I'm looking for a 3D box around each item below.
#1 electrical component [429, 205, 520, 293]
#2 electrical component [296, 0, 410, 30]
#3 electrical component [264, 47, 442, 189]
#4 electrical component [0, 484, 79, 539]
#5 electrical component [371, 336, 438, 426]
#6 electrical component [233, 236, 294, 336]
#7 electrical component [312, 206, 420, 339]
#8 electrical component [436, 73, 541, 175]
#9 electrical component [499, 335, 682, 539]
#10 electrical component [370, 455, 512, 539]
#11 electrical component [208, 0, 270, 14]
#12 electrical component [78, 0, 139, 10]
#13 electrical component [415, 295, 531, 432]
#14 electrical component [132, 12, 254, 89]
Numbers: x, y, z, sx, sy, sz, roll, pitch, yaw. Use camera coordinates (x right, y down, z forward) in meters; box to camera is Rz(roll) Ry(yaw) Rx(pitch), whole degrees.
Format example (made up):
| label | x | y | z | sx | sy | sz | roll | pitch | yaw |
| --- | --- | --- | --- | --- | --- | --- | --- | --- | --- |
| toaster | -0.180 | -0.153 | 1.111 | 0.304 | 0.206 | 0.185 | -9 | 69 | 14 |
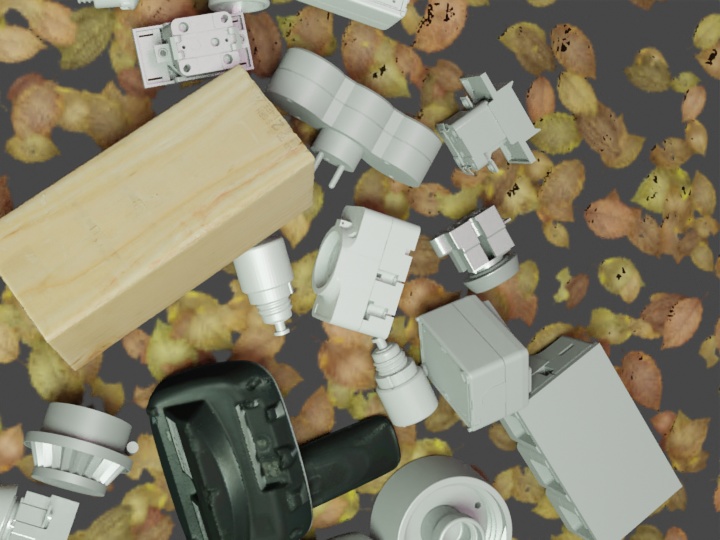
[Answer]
| label | x | y | z | sx | sy | sz | roll | pitch | yaw |
| --- | --- | --- | --- | --- | --- | --- | --- | --- | --- |
| electrical component | 0.095 | -0.015 | 0.852 | 0.066 | 0.048 | 0.055 | -32 | 97 | -14 |
| electrical component | -0.010 | -0.222 | 0.790 | 0.096 | 0.061 | 0.061 | 16 | 87 | -14 |
| electrical component | -0.012 | -0.098 | 0.802 | 0.138 | 0.052 | 0.073 | 31 | 84 | -19 |
| electrical component | -0.231 | 0.177 | 0.747 | 0.055 | 0.066 | 0.048 | 21 | 52 | -13 |
| electrical component | 0.031 | 0.085 | 0.840 | 0.040 | 0.040 | 0.078 | -29 | 103 | -15 |
| electrical component | -0.068 | 0.010 | 0.797 | 0.040 | 0.040 | 0.078 | -18 | 101 | -17 |
| electrical component | 0.000 | 0.000 | 0.816 | 0.056 | 0.050 | 0.089 | 18 | 89 | -20 |
| electrical component | 0.098 | -0.112 | 0.846 | 0.064 | 0.042 | 0.081 | -36 | 105 | -12 |
| electrical component | 0.183 | 0.140 | 0.888 | 0.089 | 0.062 | 0.150 | -36 | 105 | -13 |
| electrical component | 0.069 | 0.207 | 0.853 | 0.108 | 0.060 | 0.108 | -2 | 96 | -19 |
| electrical component | -0.089 | -0.221 | 0.770 | 0.044 | 0.044 | 0.065 | -4 | 91 | -19 |
| electrical component | -0.183 | -0.200 | 0.736 | 0.062 | 0.048 | 0.048 | -8 | 97 | -13 |
| electrical component | 0.087 | 0.066 | 0.834 | 0.061 | 0.096 | 0.061 | -21 | 131 | -17 |
| electrical component | -0.114 | -0.156 | 0.754 | 0.081 | 0.064 | 0.042 | -14 | 99 | -18 |
